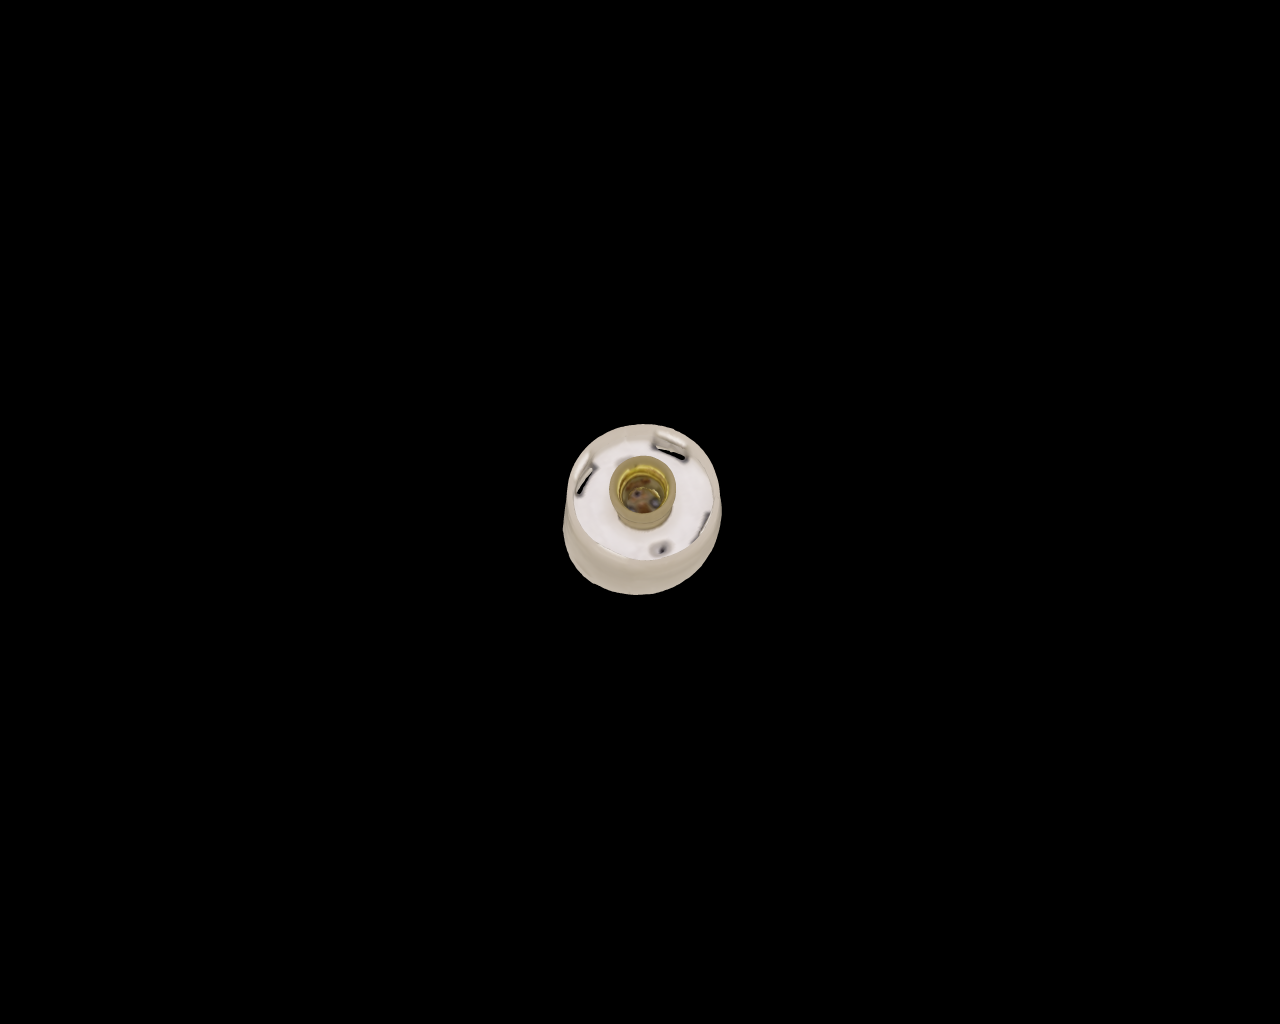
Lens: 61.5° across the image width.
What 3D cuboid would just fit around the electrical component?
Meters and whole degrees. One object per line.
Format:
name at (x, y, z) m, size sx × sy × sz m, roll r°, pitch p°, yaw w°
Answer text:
electrical component at (0.001, -0.003, 0.650) m, size 0.099 × 0.099 × 0.064 m, roll 0°, pitch -24°, yaw 0°
